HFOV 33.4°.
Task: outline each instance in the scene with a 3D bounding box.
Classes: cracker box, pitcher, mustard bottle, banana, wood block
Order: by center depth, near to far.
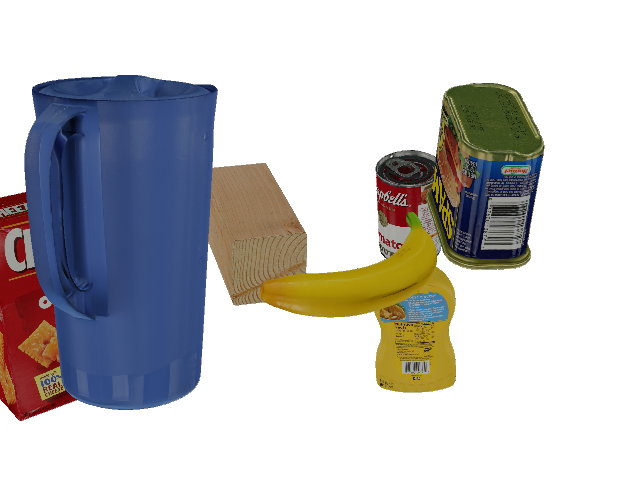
[{"bbox_3d":[-0.149,0.001,0.796,0.149,0.243,0.145,-5,16,-22],"label":"pitcher"},{"bbox_3d":[0.039,0.030,0.886,0.070,0.037,0.197,31,37,32],"label":"banana"},{"bbox_3d":[-0.254,0.054,1.080,0.163,0.214,0.072,-17,28,-32],"label":"cracker box"},{"bbox_3d":[0.110,0.084,1.257,0.096,0.192,0.058,-1,23,5],"label":"mustard bottle"},{"bbox_3d":[-0.087,-0.013,1.330,0.090,0.090,0.206,-6,29,-15],"label":"wood block"}]

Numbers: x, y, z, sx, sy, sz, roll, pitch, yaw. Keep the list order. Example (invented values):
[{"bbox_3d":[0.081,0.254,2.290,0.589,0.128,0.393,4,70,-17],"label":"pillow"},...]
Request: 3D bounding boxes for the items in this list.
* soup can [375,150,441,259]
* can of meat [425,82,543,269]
[{"bbox_3d":[0.093,-0.033,1.109,0.068,0.102,0.068,-3,36,2],"label":"soup can"},{"bbox_3d":[0.106,-0.044,0.692,0.057,0.084,0.102,0,34,-5],"label":"can of meat"}]
